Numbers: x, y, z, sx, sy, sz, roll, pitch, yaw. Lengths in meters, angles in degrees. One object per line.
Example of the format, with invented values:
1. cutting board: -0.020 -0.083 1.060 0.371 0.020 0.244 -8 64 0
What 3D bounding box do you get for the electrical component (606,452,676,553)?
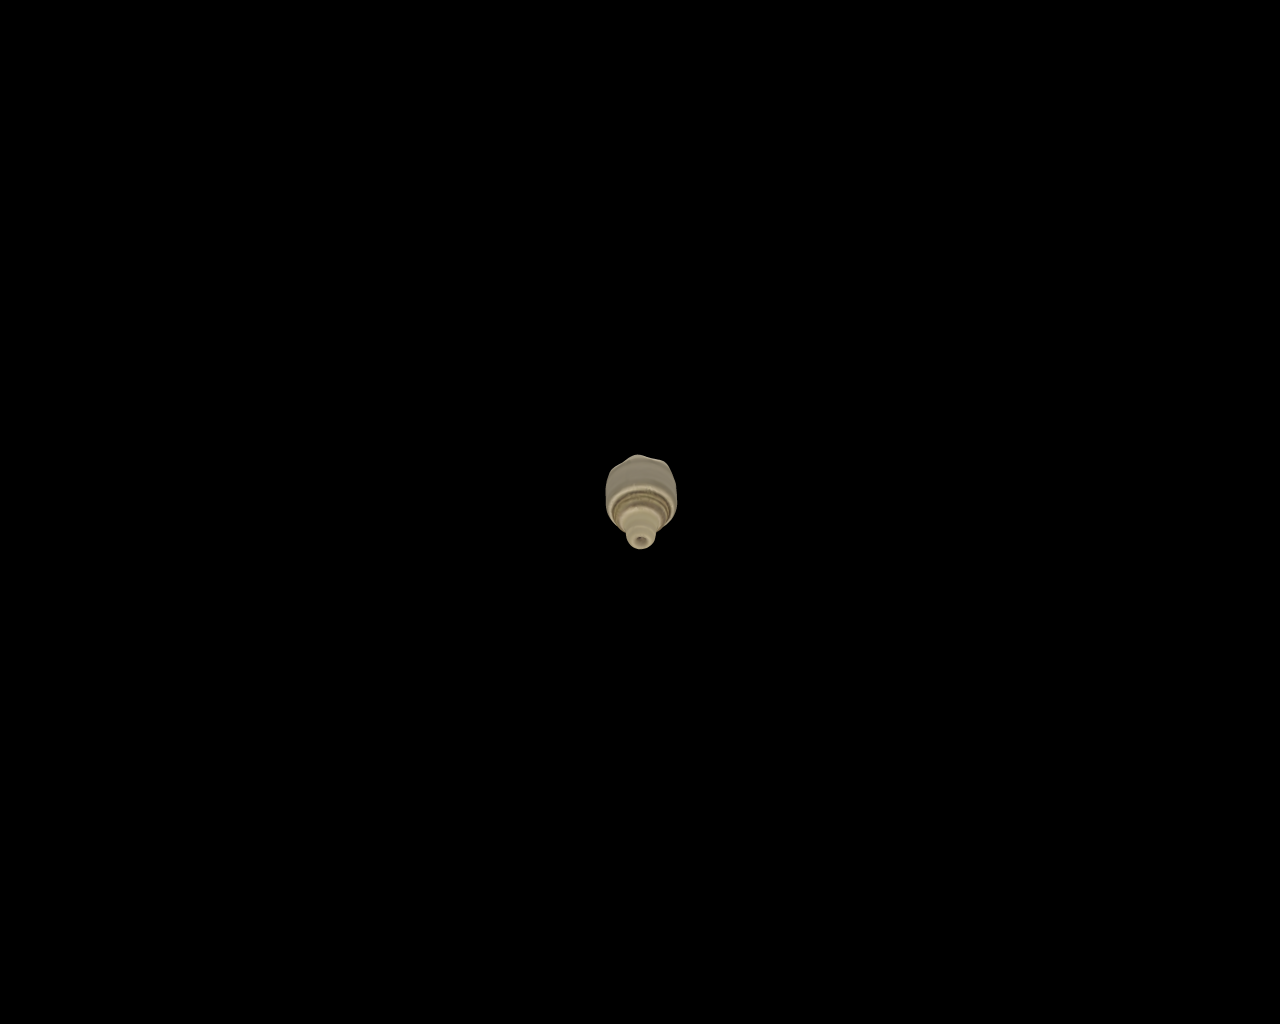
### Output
1. electrical component: 0.001 -0.003 0.650 0.043 0.043 0.062 0 42 0
